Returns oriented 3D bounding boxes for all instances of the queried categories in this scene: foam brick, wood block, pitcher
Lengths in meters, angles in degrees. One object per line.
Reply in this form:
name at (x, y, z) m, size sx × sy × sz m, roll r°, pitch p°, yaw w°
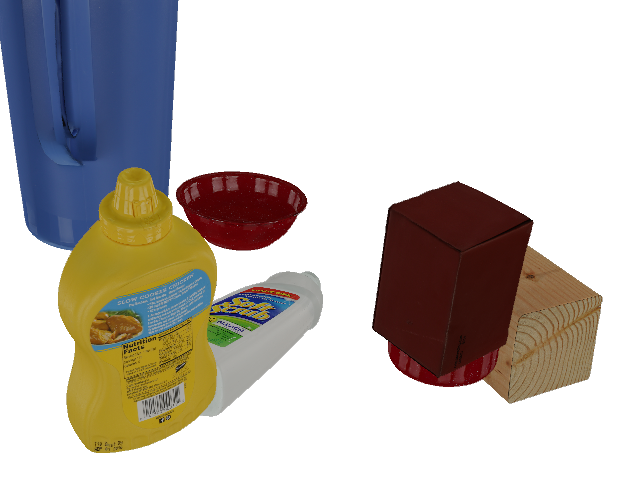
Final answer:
foam brick at (0.065, 0.019, 0.536) m, size 0.052 × 0.078 × 0.051 m, roll -20°, pitch 41°, yaw -35°
wood block at (0.153, 0.050, 0.990) m, size 0.090 × 0.090 × 0.206 m, roll -12°, pitch 30°, yaw -24°
pitcher at (-0.167, -0.114, 0.763) m, size 0.148 × 0.243 × 0.145 m, roll -19°, pitch 33°, yaw -38°

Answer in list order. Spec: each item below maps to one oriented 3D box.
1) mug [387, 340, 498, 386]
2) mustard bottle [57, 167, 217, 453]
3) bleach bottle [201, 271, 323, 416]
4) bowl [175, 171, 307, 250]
mug at (0.086, 0.046, 0.782) m, size 0.093 × 0.081 × 0.117 m, roll -11°, pitch 31°, yaw -24°
mustard bottle at (-0.108, 0.039, 0.640) m, size 0.096 × 0.192 × 0.058 m, roll -20°, pitch 45°, yaw -28°
bleach bottle at (-0.074, 0.085, 1.059) m, size 0.103 × 0.068 × 0.250 m, roll 13°, pitch 24°, yaw 23°
bowl at (-0.099, -0.031, 1.319) m, size 0.162 × 0.055 × 0.162 m, roll 5°, pitch 25°, yaw -2°
